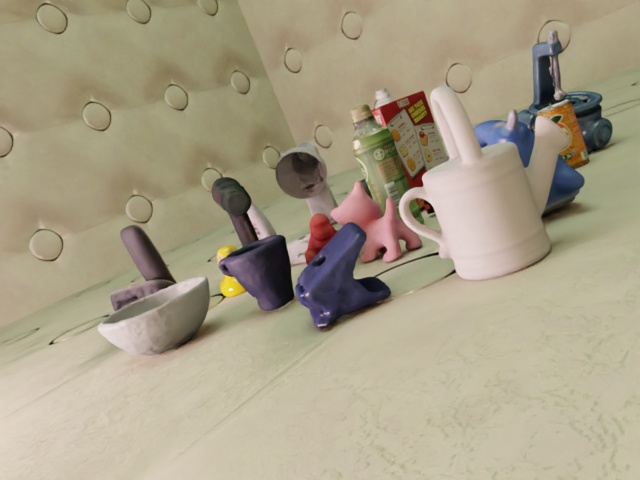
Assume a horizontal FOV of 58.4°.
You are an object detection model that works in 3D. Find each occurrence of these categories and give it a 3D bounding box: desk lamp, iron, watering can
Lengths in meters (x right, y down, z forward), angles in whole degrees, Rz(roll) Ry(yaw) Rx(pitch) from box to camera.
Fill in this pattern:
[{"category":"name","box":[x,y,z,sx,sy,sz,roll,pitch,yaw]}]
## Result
[{"category":"desk lamp","box":[-0.015,-0.136,1.418,0.117,0.213,0.203,-20,9,15]},{"category":"iron","box":[0.233,-0.097,0.771,0.118,0.141,0.258,-23,8,-4]},{"category":"watering can","box":[0.165,-0.069,0.591,0.173,0.194,0.100,-24,9,-12]}]

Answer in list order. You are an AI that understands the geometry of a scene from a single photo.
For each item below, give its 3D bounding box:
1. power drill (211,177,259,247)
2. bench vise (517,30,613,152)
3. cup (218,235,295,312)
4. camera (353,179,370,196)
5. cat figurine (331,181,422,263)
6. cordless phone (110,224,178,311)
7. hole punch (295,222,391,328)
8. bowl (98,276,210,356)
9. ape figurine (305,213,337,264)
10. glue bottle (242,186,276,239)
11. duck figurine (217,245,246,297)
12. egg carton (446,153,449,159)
[{"category":"power drill","box":[-0.177,-0.042,1.262,0.076,0.208,0.229,-24,9,-14]},{"category":"bench vise","box":[0.406,-0.254,1.044,0.122,0.220,0.206,-29,11,-36]},{"category":"cup","box":[-0.087,0.054,0.810,0.117,0.095,0.092,-17,10,31]},{"category":"camera","box":[0.143,-0.143,1.438,0.137,0.101,0.143,-25,9,-16]},{"category":"cat figurine","box":[0.076,-0.031,0.844,0.067,0.118,0.127,-27,10,-30]},{"category":"cordless phone","box":[-0.328,0.067,1.046,0.147,0.185,0.094,-18,10,29]},{"category":"hole punch","box":[0.017,0.038,0.658,0.101,0.091,0.108,-23,8,-5]},{"category":"bowl","box":[-0.227,0.119,0.830,0.167,0.075,0.167,-22,8,4]},{"category":"ape figurine","box":[0.008,0.003,0.894,0.078,0.092,0.076,-22,9,4]},{"category":"glue bottle","box":[-0.159,-0.049,1.381,0.078,0.173,0.037,-16,11,35]},{"category":"duck figurine","box":[-0.157,0.050,1.050,0.077,0.086,0.104,-22,8,4]},{"category":"egg carton","box":[0.323,-0.169,1.243,0.151,0.069,0.107,-27,10,-31]}]
